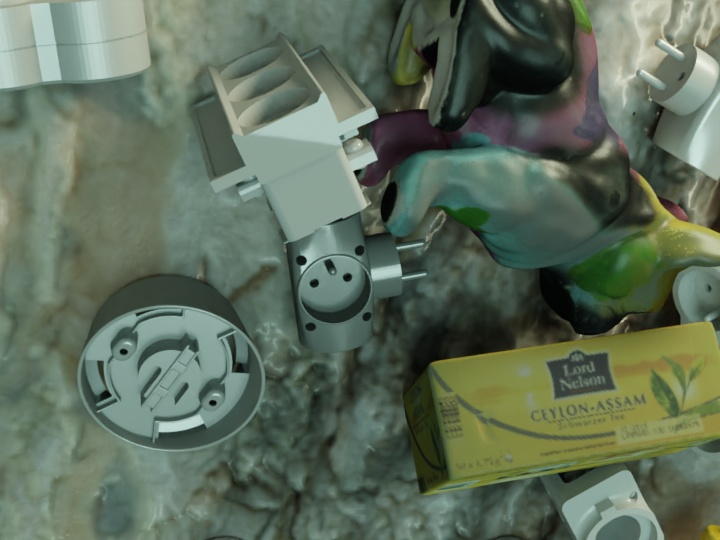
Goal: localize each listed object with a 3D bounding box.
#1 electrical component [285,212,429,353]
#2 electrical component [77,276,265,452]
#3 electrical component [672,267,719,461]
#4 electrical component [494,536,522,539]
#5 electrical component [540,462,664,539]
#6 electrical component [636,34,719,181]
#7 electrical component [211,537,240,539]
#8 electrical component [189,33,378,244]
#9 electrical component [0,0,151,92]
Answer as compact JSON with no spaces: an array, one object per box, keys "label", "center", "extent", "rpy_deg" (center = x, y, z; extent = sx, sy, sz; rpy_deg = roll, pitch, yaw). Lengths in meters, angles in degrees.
[{"label":"electrical component","center":[0.000,0.000,0.606],"extent":[0.079,0.044,0.077],"rpy_deg":[-10,114,-8]},{"label":"electrical component","center":[-0.105,0.053,0.594],"extent":[0.099,0.064,0.099],"rpy_deg":[-4,112,-11]},{"label":"electrical component","center":[0.240,0.046,0.676],"extent":[0.074,0.052,0.138],"rpy_deg":[-22,118,-30]},{"label":"electrical component","center":[0.104,0.209,0.710],"extent":[0.045,0.055,0.045],"rpy_deg":[-5,113,-11]},{"label":"electrical component","center":[0.161,0.162,0.703],"extent":[0.050,0.055,0.089],"rpy_deg":[-29,115,0]},{"label":"electrical component","center":[0.192,-0.102,0.607],"extent":[0.079,0.043,0.077],"rpy_deg":[26,104,-20]},{"label":"electrical component","center":[-0.065,0.241,0.675],"extent":[0.052,0.073,0.138],"rpy_deg":[-25,115,-2]},{"label":"electrical component","center":[-0.037,-0.066,0.528],"extent":[0.079,0.121,0.063],"rpy_deg":[-25,117,-2]},{"label":"electrical component","center":[-0.174,-0.126,0.511],"extent":[0.138,0.052,0.073],"rpy_deg":[-7,113,-10]}]
